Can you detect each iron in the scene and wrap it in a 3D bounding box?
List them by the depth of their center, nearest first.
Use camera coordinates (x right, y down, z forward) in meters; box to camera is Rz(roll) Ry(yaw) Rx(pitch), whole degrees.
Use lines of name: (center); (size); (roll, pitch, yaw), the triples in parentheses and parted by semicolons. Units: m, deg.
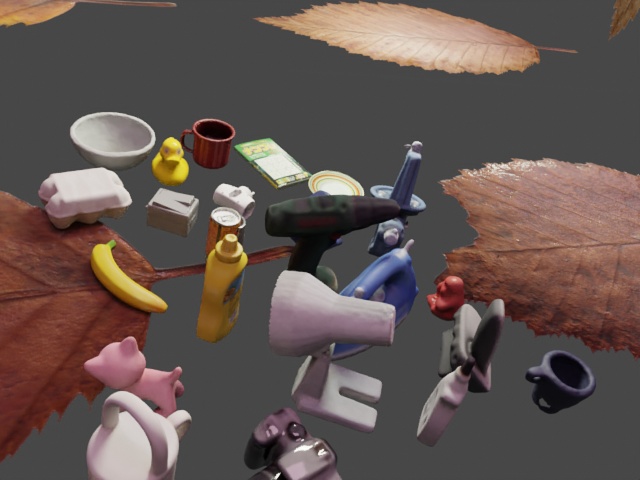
iron: (0.084, 0.098, 0.989); (0.118, 0.141, 0.259); (34, 42, 20)

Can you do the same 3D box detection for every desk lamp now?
desk lamp: (0.016, 0.156, 0.838); (0.203, 0.213, 0.118); (18, 39, 1)

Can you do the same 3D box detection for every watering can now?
watering can: (-0.217, 0.252, 0.654); (0.101, 0.194, 0.173); (20, 39, 5)

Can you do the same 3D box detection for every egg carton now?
egg carton: (-0.436, -0.079, 1.066); (0.151, 0.069, 0.107); (-15, 49, -34)

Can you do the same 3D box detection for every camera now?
camera: (-0.055, 0.301, 0.730); (0.137, 0.101, 0.142); (-20, 52, -37)

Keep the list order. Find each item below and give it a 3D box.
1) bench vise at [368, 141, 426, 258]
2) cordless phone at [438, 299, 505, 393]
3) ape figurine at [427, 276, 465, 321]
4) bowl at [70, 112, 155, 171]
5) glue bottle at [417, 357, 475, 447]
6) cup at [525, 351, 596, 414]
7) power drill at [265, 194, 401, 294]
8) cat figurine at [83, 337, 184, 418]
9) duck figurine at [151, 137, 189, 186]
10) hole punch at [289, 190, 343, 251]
bench vise: (0.172, -0.076, 1.165); (0.122, 0.220, 0.207); (6, 40, -14)
cordless phone: (0.273, 0.151, 0.961); (0.094, 0.185, 0.147); (16, 39, -1)
ape figurine: (0.242, 0.104, 1.079); (0.076, 0.092, 0.078); (34, 42, 21)
bowl: (-0.432, -0.195, 1.200); (0.167, 0.075, 0.167); (10, 39, -8)
glue bottle: (0.191, 0.230, 0.846); (0.037, 0.173, 0.078); (23, 39, 8)
cup: (0.386, 0.247, 0.960); (0.118, 0.095, 0.091); (6, 40, -14)
power drill: (0.009, 0.004, 1.020); (0.230, 0.208, 0.075); (3, 41, -17)
cat figurine: (-0.250, 0.183, 0.785); (0.128, 0.118, 0.067); (12, 39, -6)
duck figurine: (-0.316, -0.177, 1.213); (0.078, 0.086, 0.104); (-1, 42, -21)
hole punch: (-0.005, -0.035, 1.154); (0.101, 0.091, 0.108); (-22, 53, -38)
